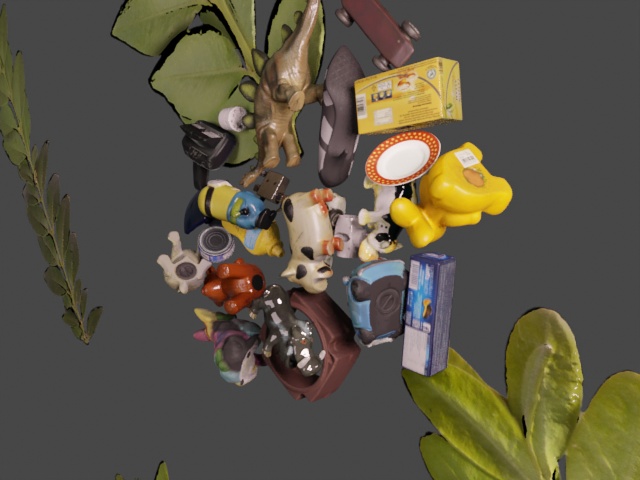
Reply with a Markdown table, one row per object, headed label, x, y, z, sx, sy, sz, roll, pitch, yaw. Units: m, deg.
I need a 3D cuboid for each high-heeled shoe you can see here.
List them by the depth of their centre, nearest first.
| label | x | y | z | sx | sy | sz | roll | pitch | yaw |
| --- | --- | --- | --- | --- | --- | --- | --- | --- | --- |
| high-heeled shoe | 0.033 | -0.227 | 1.023 | 0.145 | 0.086 | 0.248 | 137 | -43 | -72 |

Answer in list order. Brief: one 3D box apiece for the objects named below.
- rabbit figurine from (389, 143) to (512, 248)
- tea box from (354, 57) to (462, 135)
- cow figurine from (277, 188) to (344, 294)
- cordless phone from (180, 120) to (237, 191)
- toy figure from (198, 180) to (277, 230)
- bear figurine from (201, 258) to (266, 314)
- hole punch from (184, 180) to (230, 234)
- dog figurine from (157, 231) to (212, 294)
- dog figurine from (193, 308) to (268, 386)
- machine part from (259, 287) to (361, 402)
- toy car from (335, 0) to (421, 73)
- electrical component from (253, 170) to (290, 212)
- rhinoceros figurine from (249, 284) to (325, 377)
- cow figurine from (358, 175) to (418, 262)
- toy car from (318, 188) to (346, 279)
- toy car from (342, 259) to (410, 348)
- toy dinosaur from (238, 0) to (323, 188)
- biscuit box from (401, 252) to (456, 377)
| label | x | y | z | sx | sy | sz | roll | pitch | yaw |
| --- | --- | --- | --- | --- | --- | --- | --- | --- | --- |
| rabbit figurine | 0.189 | -0.045 | 0.843 | 0.122 | 0.162 | 0.173 | 51 | -34 | 11 |
| tea box | 0.144 | -0.234 | 0.895 | 0.170 | 0.068 | 0.098 | 1 | -83 | 42 |
| cow figurine | -0.025 | 0.007 | 1.009 | 0.127 | 0.085 | 0.194 | -8 | -83 | 32 |
| cordless phone | -0.275 | -0.186 | 1.308 | 0.147 | 0.089 | 0.184 | 32 | -52 | 35 |
| toy figure | -0.184 | -0.070 | 1.152 | 0.180 | 0.082 | 0.089 | 28 | -110 | 24 |
| bear figurine | -0.225 | 0.108 | 1.257 | 0.196 | 0.132 | 0.120 | -8 | -87 | 38 |
| hole punch | -0.278 | -0.075 | 1.309 | 0.142 | 0.092 | 0.116 | -29 | -108 | 46 |
| dog figurine | -0.334 | 0.094 | 1.326 | 0.190 | 0.121 | 0.172 | 112 | -8 | -49 |
| dog figurine | -0.223 | 0.233 | 1.244 | 0.219 | 0.191 | 0.108 | 14 | -67 | 26 |
| machine part | -0.028 | 0.213 | 1.112 | 0.201 | 0.087 | 0.201 | 45 | -55 | 29 |
| toy car | 0.101 | -0.371 | 0.929 | 0.089 | 0.053 | 0.202 | -45 | -119 | 26 |
| electrical component | -0.102 | -0.106 | 1.168 | 0.102 | 0.045 | 0.078 | 17 | -101 | 38 |
| rhinoceros figurine | -0.059 | 0.176 | 1.034 | 0.112 | 0.073 | 0.190 | -41 | -114 | 27 |
| cow figurine | 0.121 | -0.036 | 0.942 | 0.098 | 0.068 | 0.167 | 11 | -83 | 30 |
| toy car | -0.002 | -0.003 | 1.078 | 0.074 | 0.056 | 0.201 | 27 | -65 | 30 |
| toy car | 0.094 | 0.101 | 0.950 | 0.103 | 0.109 | 0.161 | -143 | -135 | -59 |
| toy dinosaur | -0.072 | -0.310 | 1.069 | 0.199 | 0.105 | 0.471 | 48 | -59 | 32 |
| biscuit box | 0.185 | 0.123 | 0.912 | 0.059 | 0.063 | 0.202 | 13 | -76 | 42 |
